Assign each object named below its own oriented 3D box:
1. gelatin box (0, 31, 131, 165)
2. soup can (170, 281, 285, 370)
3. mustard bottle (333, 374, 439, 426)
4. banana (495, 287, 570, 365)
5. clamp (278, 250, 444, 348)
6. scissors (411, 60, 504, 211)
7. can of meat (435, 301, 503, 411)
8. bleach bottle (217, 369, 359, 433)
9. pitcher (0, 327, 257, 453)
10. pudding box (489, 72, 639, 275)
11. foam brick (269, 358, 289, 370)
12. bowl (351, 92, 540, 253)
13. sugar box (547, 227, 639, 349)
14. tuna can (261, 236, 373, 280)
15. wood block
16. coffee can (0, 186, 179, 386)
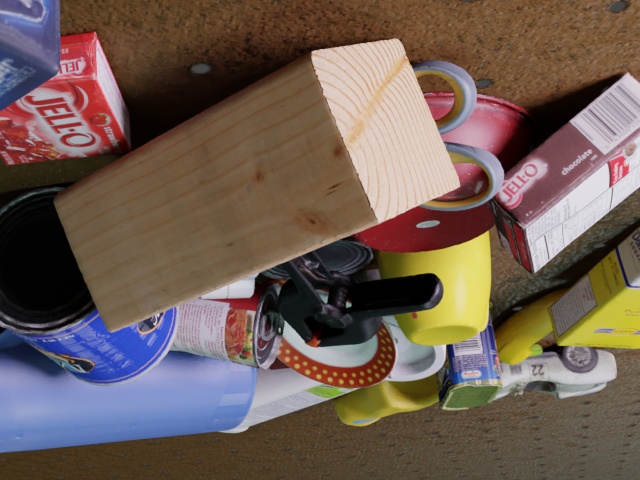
[{"bbox_3d":[-0.146,-0.073,0.573,0.073,0.030,0.089,-6,159,0],"label":"gelatin box"},{"bbox_3d":[-0.085,0.061,0.841,0.102,0.068,0.068,7,162,16],"label":"soup can"},{"bbox_3d":[0.068,0.170,1.184,0.096,0.058,0.192,-19,172,-28],"label":"mustard bottle"},{"bbox_3d":[0.208,0.090,1.066,0.069,0.037,0.198,-26,164,-11],"label":"banana"},{"bbox_3d":[0.022,0.044,0.768,0.120,0.039,0.171,22,159,7],"label":"clamp"},{"bbox_3d":[0.011,-0.066,0.627,0.202,0.096,0.016,13,-152,22],"label":"scissors"},{"bbox_3d":[0.141,0.114,1.040,0.057,0.084,0.102,-4,158,-3],"label":"can of meat"},{"bbox_3d":[-0.008,0.138,1.099,0.251,0.068,0.102,-19,160,24],"label":"bleach bottle"},{"bbox_3d":[-0.186,0.120,0.920,0.242,0.145,0.149,3,-179,-28],"label":"pitcher"},{"bbox_3d":[0.158,-0.037,0.657,0.113,0.039,0.090,-38,156,-1],"label":"pudding box"},{"bbox_3d":[-0.028,0.081,0.959,0.051,0.053,0.078,-7,159,5],"label":"foam brick"},{"bbox_3d":[0.066,-0.033,0.691,0.162,0.055,0.162,-5,158,-2],"label":"bowl"},{"bbox_3d":[0.279,0.037,0.903,0.093,0.048,0.176,3,151,-20],"label":"sugar box"},{"bbox_3d":[-0.005,0.001,0.788,0.086,0.034,0.086,-4,158,-2],"label":"tuna can"},{"bbox_3d":[-0.041,-0.027,0.599,0.207,0.090,0.090,-23,180,37],"label":"wood block"},{"bbox_3d":[-0.166,0.037,0.747,0.103,0.103,0.140,-8,158,6],"label":"coffee can"}]
